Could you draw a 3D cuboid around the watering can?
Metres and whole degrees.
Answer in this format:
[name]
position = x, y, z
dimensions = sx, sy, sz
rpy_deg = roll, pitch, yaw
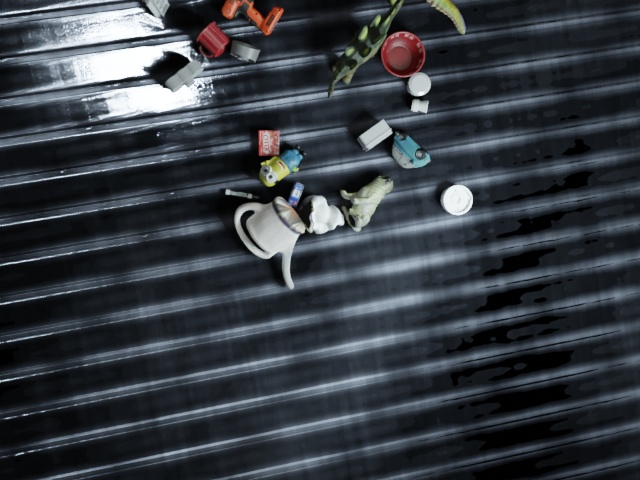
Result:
[watering can]
position = -0.144, -0.004, 1.798
dimensions = 0.222, 0.106, 0.345
rpy_deg = -36, 100, 22

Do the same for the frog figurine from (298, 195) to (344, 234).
[frog figurine]
position = 0.006, -0.092, 1.836
dimensions = 0.160, 0.122, 0.138
rpy_deg = -7, 86, -41

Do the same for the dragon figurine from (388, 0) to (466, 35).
[dragon figurine]
position = 0.356, -0.902, 1.838
dimensions = 0.242, 0.123, 0.409
rpy_deg = -15, 93, 13
